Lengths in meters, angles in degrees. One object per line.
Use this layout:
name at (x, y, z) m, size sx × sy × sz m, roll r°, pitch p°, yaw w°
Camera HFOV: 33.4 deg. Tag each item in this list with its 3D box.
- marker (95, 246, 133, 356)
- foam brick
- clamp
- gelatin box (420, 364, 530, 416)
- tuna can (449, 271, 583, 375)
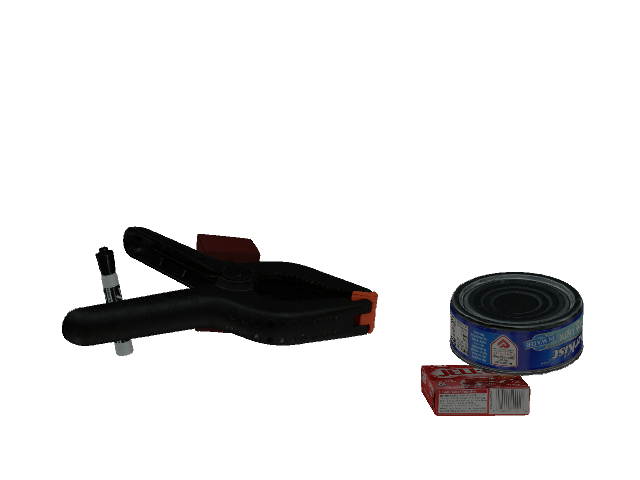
marker at (-0.220, 0.065, 1.138) m, size 0.020 × 0.121 × 0.020 m, roll -8°, pitch 18°, yaw 2°
foam brick at (-0.088, 0.039, 0.973) m, size 0.053 × 0.078 × 0.051 m, roll 4°, pitch 14°, yaw -14°
clamp at (-0.066, 0.035, 0.767) m, size 0.210 × 0.036 × 0.164 m, roll 4°, pitch 24°, yaw -3°
gelatin box at (0.141, 0.137, 0.984) m, size 0.089 × 0.030 × 0.073 m, roll 0°, pitch 9°, yaw -3°
tuna can at (0.126, 0.052, 0.689) m, size 0.086 × 0.034 × 0.086 m, roll -3°, pitch 22°, yaw 1°
